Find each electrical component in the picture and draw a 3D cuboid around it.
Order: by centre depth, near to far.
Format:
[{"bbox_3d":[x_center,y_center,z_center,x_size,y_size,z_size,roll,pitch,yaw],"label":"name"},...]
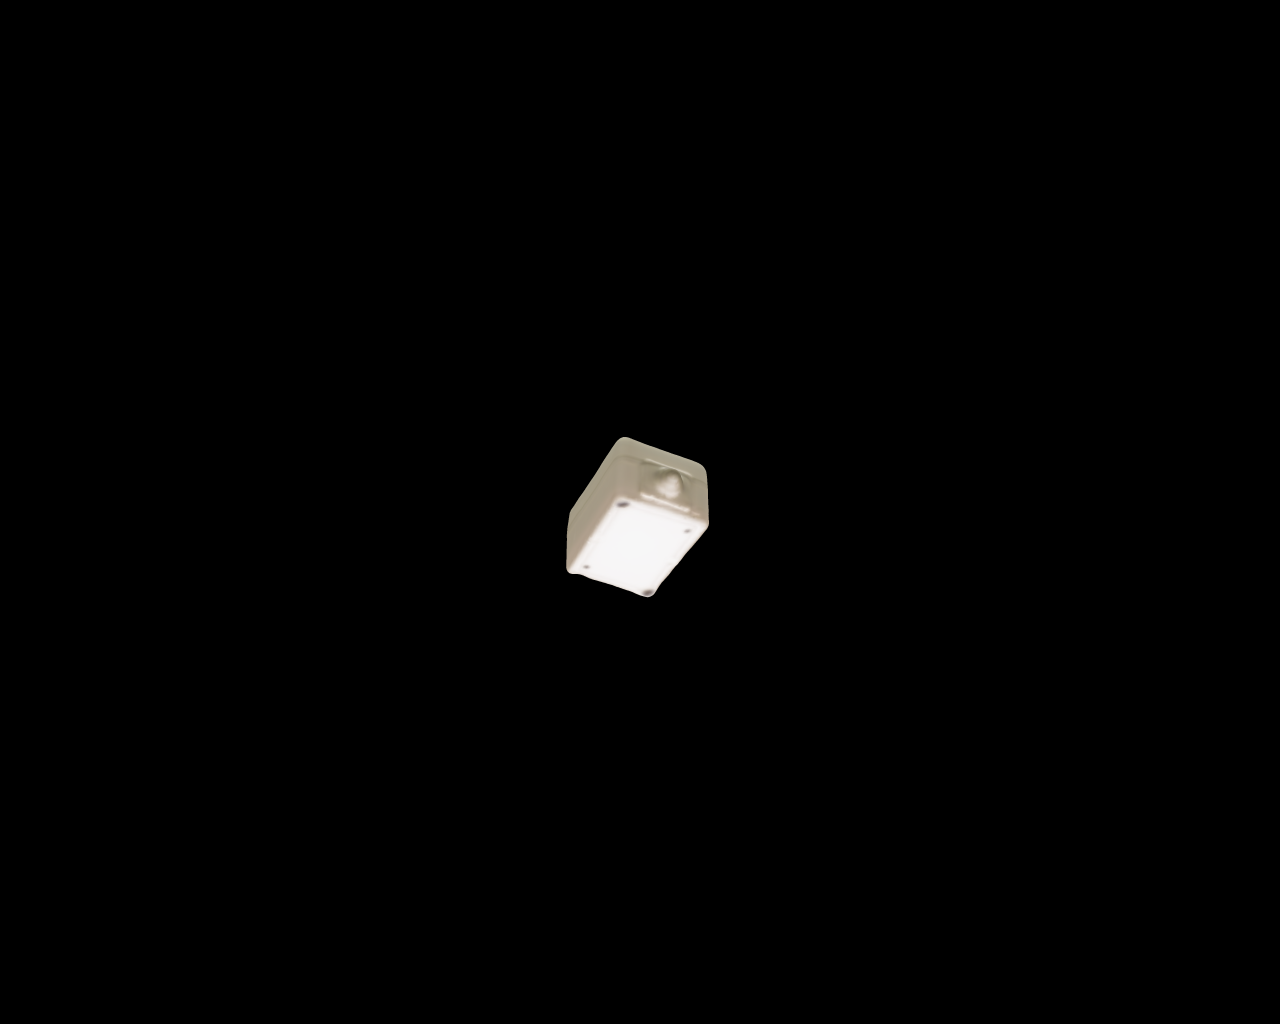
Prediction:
[{"bbox_3d":[0.001,-0.003,0.650,0.062,0.061,0.096,19,-46,-19],"label":"electrical component"}]
